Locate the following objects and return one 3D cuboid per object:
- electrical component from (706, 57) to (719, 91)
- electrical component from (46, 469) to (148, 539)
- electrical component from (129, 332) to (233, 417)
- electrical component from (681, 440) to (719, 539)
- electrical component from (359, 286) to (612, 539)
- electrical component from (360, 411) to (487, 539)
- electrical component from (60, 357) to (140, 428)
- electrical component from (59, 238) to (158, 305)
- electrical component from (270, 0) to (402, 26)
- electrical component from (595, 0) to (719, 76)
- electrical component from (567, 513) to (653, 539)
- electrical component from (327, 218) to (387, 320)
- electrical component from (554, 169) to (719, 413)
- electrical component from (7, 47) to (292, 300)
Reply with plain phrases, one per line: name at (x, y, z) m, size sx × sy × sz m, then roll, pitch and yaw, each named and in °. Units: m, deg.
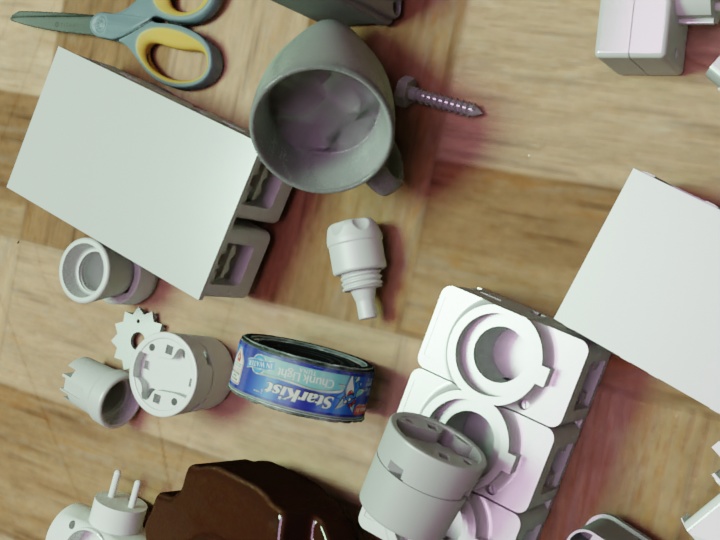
electrical component at (0.231, -0.112, 0.542) m, size 0.055 × 0.050 × 0.089 m, roll 47°, pitch 108°, yaw 22°
electrical component at (-0.170, 0.178, 0.741) m, size 0.077 × 0.044 × 0.079 m, roll 19°, pitch 96°, yaw 28°
electrical component at (-0.117, 0.069, 0.718) m, size 0.055 × 0.047 × 0.055 m, roll -2°, pitch 86°, yaw 28°
electrical component at (0.204, 0.125, 0.547) m, size 0.063 × 0.042 × 0.081 m, roll -47°, pitch 67°, yaw 19°
electrical component at (0.069, 0.094, 0.609) m, size 0.089 × 0.062 × 0.150 m, roll 23°, pitch 98°, yaw 27°
electrical component at (0.031, 0.108, 0.562) m, size 0.055 × 0.055 × 0.047 m, roll 31°, pitch 105°, yaw 26°
electrical component at (-0.183, 0.085, 0.758) m, size 0.046 × 0.040 × 0.040 m, roll 21°, pitch 97°, yaw 33°
electrical component at (-0.174, 0.002, 0.748) m, size 0.045 × 0.055 × 0.045 m, roll -2°, pitch 86°, yaw 28°
electrical component at (-0.020, -0.212, 0.650) m, size 0.056 × 0.109 × 0.108 m, roll 3°, pitch 89°, yaw 31°
electrical component at (0.173, -0.150, 0.577) m, size 0.076 × 0.047 × 0.083 m, roll 6°, pitch 90°, yaw 28°
electrical component at (0.151, 0.189, 0.562) m, size 0.113 × 0.057 × 0.078 m, roll 32°, pitch 102°, yaw 26°
electrical component at (0.000, 0.000, 0.667) m, size 0.035 × 0.035 × 0.061 m, roll -13°, pitch 83°, yaw 27°
electrical component at (0.192, 0.023, 0.548) m, size 0.150 × 0.062 × 0.089 m, roll 31°, pitch 102°, yaw 26°
electrical component at (-0.140, -0.066, 0.731) m, size 0.186 × 0.060 × 0.105 m, roll 28°, pitch 100°, yaw 27°
